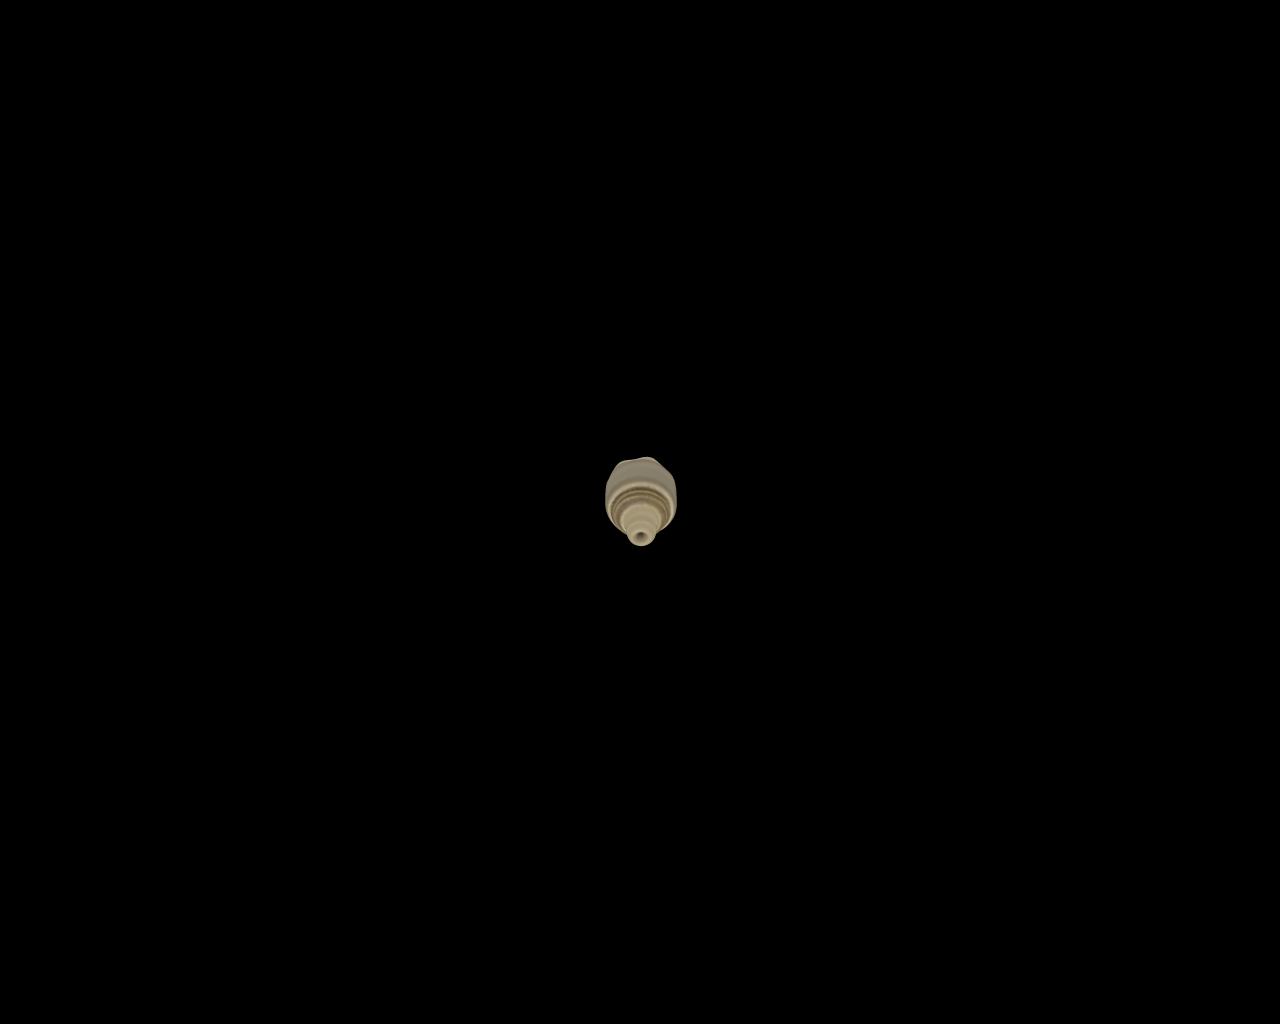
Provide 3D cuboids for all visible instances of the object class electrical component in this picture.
[{"bbox_3d":[0.001,-0.003,0.650,0.043,0.043,0.062,0,36,0],"label":"electrical component"}]
